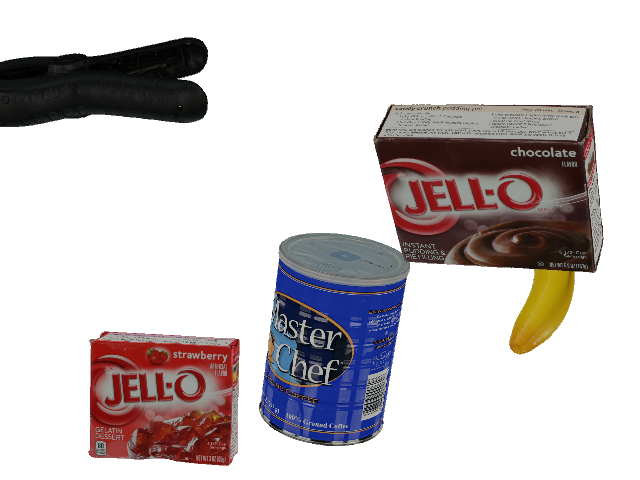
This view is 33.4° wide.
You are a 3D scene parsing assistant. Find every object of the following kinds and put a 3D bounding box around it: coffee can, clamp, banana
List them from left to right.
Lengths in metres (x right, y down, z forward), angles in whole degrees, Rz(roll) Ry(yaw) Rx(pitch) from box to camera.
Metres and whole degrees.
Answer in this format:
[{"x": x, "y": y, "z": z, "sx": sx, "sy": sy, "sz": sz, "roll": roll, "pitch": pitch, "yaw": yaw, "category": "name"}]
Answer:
[{"x": -0.148, "y": -0.101, "z": 0.674, "sx": 0.171, "sy": 0.039, "sz": 0.120, "roll": 1, "pitch": 20, "yaw": 4, "category": "clamp"}, {"x": 0.010, "y": 0.076, "z": 0.846, "sx": 0.103, "sy": 0.140, "sz": 0.103, "roll": 7, "pitch": 18, "yaw": -2, "category": "coffee can"}, {"x": 0.207, "y": 0.040, "z": 1.008, "sx": 0.070, "sy": 0.037, "sz": 0.197, "roll": -25, "pitch": 25, "yaw": 18, "category": "banana"}]

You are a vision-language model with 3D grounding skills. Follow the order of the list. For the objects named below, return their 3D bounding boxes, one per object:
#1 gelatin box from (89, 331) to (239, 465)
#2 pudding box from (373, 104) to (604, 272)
[{"x": -0.095, "y": 0.095, "z": 0.646, "sx": 0.089, "sy": 0.073, "sz": 0.030, "roll": 3, "pitch": 6, "yaw": 6, "category": "gelatin box"}, {"x": 0.093, "y": -0.029, "z": 0.578, "sx": 0.114, "sy": 0.090, "sz": 0.039, "roll": 1, "pitch": 44, "yaw": 22, "category": "pudding box"}]
